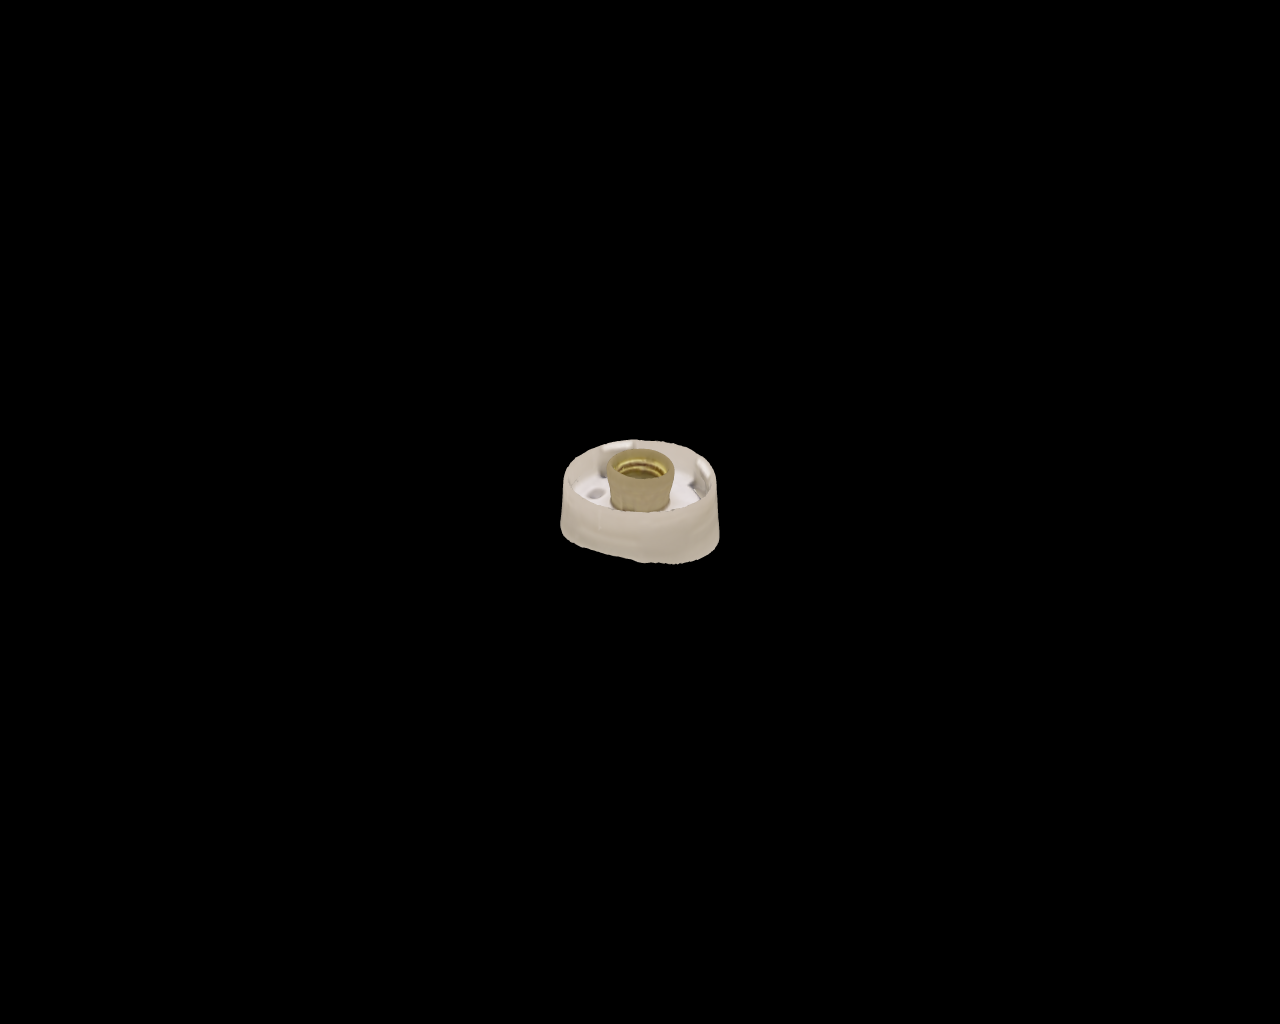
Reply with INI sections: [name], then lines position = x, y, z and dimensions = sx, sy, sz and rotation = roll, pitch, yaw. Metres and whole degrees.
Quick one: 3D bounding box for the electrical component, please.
[electrical component]
position = 0.001, -0.003, 0.650
dimensions = 0.099, 0.064, 0.099
rotation = 0, 32, 0
